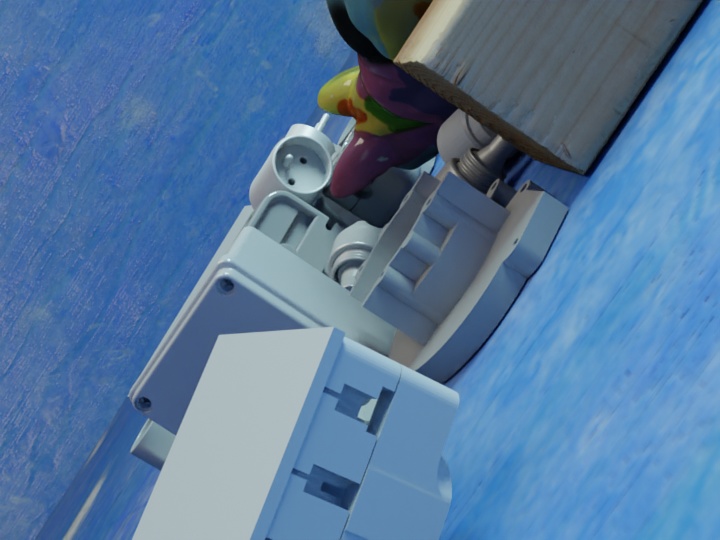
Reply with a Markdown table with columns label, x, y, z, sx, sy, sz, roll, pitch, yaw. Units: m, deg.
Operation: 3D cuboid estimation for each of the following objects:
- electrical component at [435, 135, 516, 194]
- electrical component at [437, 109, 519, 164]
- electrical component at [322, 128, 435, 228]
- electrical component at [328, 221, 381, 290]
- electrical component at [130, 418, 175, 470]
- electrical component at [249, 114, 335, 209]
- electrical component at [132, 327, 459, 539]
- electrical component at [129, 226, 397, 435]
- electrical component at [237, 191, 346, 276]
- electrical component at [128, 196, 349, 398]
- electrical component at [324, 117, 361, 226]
| label | x | y | z | sx | sy | sz | roll | pitch | yaw |
| --- | --- | --- | --- | --- | --- | --- | --- | --- | --- |
| electrical component | 0.061 | -0.048 | 0.572 | 0.061 | 0.035 | 0.035 | -50 | 12 | 23 |
| electrical component | 0.073 | -0.080 | 0.589 | 0.040 | 0.040 | 0.078 | -63 | 11 | -28 |
| electrical component | 0.017 | -0.078 | 0.806 | 0.053 | 0.059 | 0.095 | -52 | 11 | 33 |
| electrical component | 0.000 | 0.000 | 0.692 | 0.043 | 0.043 | 0.062 | -51 | 13 | 33 |
| electrical component | -0.112 | 0.126 | 0.747 | 0.043 | 0.077 | 0.079 | -62 | 11 | -23 |
| electrical component | -0.043 | -0.079 | 0.784 | 0.079 | 0.044 | 0.077 | -63 | 10 | -20 |
| electrical component | -0.040 | 0.118 | 0.362 | 0.105 | 0.060 | 0.186 | -10 | 56 | 63 |
| electrical component | -0.049 | 0.052 | 0.578 | 0.108 | 0.109 | 0.056 | -52 | 8 | 27 |
| electrical component | -0.039 | -0.007 | 0.751 | 0.053 | 0.095 | 0.059 | -61 | 10 | -18 |
| electrical component | -0.084 | 0.038 | 0.832 | 0.105 | 0.060 | 0.186 | -3 | 52 | 50 |
| electrical component | 0.001 | -0.092 | 0.925 | 0.186 | 0.060 | 0.105 | -51 | 12 | 33 |
